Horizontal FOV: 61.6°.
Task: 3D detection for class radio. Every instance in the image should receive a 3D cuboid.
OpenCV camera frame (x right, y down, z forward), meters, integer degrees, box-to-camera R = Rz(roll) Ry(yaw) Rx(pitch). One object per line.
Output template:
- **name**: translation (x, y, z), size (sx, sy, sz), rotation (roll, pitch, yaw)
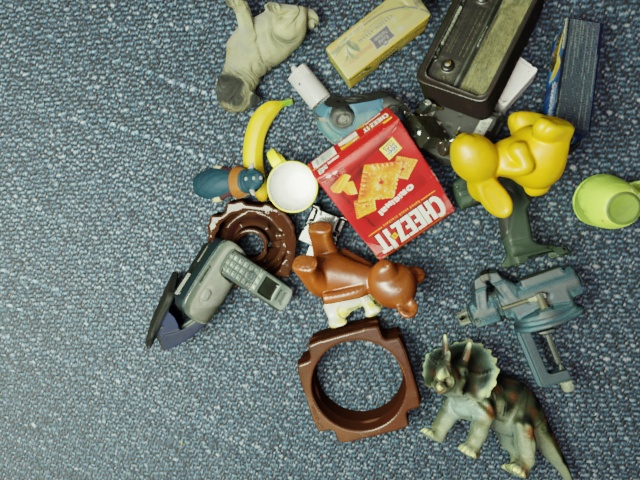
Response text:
- **radio**: translation (0.261, -0.323, 0.876), size (0.131, 0.073, 0.229), rotation (25, 84, 25)

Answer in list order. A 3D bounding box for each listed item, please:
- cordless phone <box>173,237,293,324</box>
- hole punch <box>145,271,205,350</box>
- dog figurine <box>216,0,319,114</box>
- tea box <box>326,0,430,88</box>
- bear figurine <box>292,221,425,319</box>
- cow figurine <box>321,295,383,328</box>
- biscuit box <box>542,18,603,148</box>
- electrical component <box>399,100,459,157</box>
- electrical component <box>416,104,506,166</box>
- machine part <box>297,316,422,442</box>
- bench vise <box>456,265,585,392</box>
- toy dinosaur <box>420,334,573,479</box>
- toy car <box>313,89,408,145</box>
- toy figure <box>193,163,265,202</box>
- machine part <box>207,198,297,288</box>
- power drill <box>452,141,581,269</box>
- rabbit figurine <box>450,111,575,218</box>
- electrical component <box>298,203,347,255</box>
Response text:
- **cordless phone**: translation (-0.148, 0.096, 0.939), size (0.184, 0.089, 0.146), rotation (35, 74, -21)
- **hole punch**: translation (-0.262, 0.138, 1.000), size (0.092, 0.142, 0.115), rotation (26, 108, -22)
- **dog figurine**: translation (-0.095, -0.318, 0.951), size (0.172, 0.121, 0.190), rotation (8, 112, 8)
- **tea box**: translation (0.098, -0.343, 0.918), size (0.169, 0.098, 0.068), rotation (-37, 91, 10)
- **bear figurine**: translation (0.070, 0.054, 0.896), size (0.196, 0.120, 0.131), rotation (6, 140, 24)
- **cow figurine**: translation (0.080, 0.092, 0.989), size (0.167, 0.068, 0.098), rotation (-23, 87, 7)
- **biscuit box**: translation (0.413, -0.258, 0.887), size (0.063, 0.059, 0.202), rotation (12, 79, 4)
- **electrical component**: translation (0.183, -0.186, 0.882), size (0.045, 0.078, 0.102), rotation (-46, 59, 36)
- **electrical component**: translation (0.231, -0.188, 0.926), size (0.134, 0.058, 0.115), rotation (33, 94, 27)
- **machine part**: translation (0.073, 0.255, 0.998), size (0.201, 0.087, 0.201), rotation (-17, 96, 8)
- **bench vise**: translation (0.366, 0.156, 0.939), size (0.224, 0.129, 0.240), rotation (-22, 86, 6)
- **toy dinosaur**: translation (0.322, 0.303, 0.957), size (0.404, 0.131, 0.192), rotation (27, 78, -21)
- **toy car**: translation (0.071, -0.201, 0.944), size (0.162, 0.109, 0.102), rotation (-10, 119, -5)
- **toy figure**: translation (-0.160, -0.105, 0.972), size (0.155, 0.058, 0.064), rotation (-1, 115, 29)
- **machine part**: translation (-0.125, 0.006, 0.994), size (0.179, 0.056, 0.179), rotation (1, 104, 2)
- **power drill**: translation (0.358, -0.064, 0.918), size (0.232, 0.086, 0.207), rotation (-17, 84, 11)
- **rabbit figurine**: translation (0.282, -0.125, 0.845), size (0.173, 0.122, 0.162), rotation (-2, 120, -14)
- **electrical component**: translation (-0.002, -0.003, 0.994), size (0.075, 0.048, 0.119), rotation (27, 97, 3)
